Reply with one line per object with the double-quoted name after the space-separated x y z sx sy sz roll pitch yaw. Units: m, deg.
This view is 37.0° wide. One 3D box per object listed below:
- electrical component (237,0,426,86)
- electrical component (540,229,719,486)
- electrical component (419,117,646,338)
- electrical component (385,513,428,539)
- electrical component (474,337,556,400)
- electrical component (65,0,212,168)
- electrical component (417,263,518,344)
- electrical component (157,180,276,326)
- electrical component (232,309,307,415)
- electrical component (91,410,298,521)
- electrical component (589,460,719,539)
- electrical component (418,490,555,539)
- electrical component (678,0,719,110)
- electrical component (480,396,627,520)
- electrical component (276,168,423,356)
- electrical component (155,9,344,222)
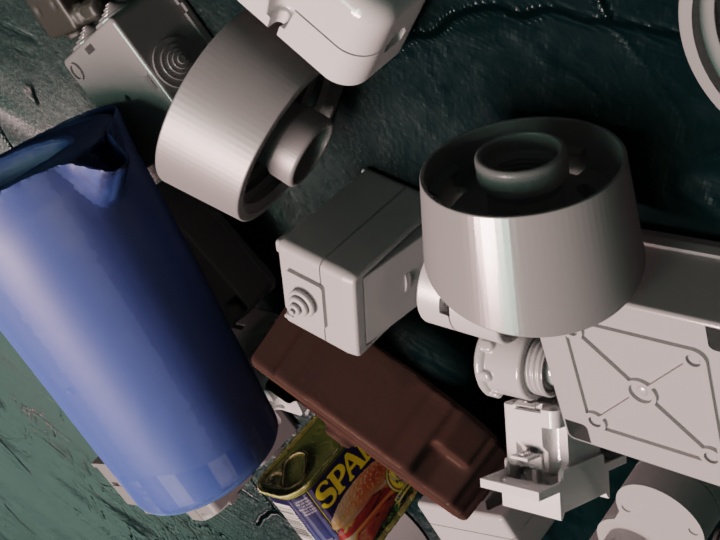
-0.017 -0.140 0.492 0.095 0.054 0.059 42 149 6 "electrical component"
0.146 0.040 0.508 0.109 0.056 0.108 14 137 41 "electrical component"
0.075 -0.024 0.478 0.099 0.099 0.064 17 133 38 "electrical component"
0.002 0.237 0.905 0.108 0.060 0.108 31 146 23 "electrical component"
0.097 0.051 0.589 0.062 0.048 0.048 10 134 39 "electrical component"
-0.125 -0.116 0.654 0.099 0.048 0.100 54 148 -14 "electrical component"
0.065 0.009 0.571 0.047 0.055 0.055 20 141 30 "electrical component"
-0.135 0.005 0.758 0.109 0.056 0.108 -37 98 27 "electrical component"
-0.069 0.069 0.797 0.089 0.056 0.050 10 134 44 "electrical component"
-0.145 0.157 0.943 0.186 0.105 0.060 -13 117 55 "electrical component"
0.159 0.160 0.616 0.052 0.074 0.138 34 147 19 "electrical component"
0.096 0.174 0.732 0.083 0.047 0.075 -5 123 52 "electrical component"
0.156 -0.083 0.346 0.108 0.060 0.108 30 146 24 "electrical component"
0.109 0.101 0.608 0.042 0.081 0.063 2 100 47 "electrical component"
0.000 0.000 0.594 0.061 0.096 0.061 26 140 28 "electrical component"
-0.049 -0.076 0.560 0.060 0.108 0.108 33 147 8 "electrical component"
